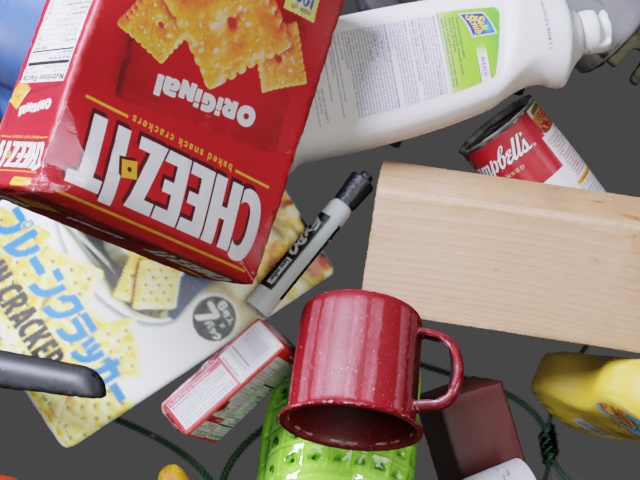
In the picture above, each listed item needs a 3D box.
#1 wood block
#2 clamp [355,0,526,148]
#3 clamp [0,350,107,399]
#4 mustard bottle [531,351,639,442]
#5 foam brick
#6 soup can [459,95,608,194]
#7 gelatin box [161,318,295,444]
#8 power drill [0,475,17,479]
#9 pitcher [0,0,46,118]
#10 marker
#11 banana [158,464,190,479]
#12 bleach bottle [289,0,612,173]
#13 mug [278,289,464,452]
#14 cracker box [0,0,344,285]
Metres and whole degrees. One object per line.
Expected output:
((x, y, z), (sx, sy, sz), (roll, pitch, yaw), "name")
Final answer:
((0.137, 0.009, 0.739), (0.206, 0.090, 0.091), (8, 107, 4), "wood block")
((0.085, -0.165, 0.805), (0.120, 0.039, 0.171), (-15, 94, -16), "clamp")
((-0.241, 0.077, 0.650), (0.164, 0.036, 0.210), (-40, 81, 1), "clamp")
((0.232, 0.114, 0.746), (0.096, 0.192, 0.058), (29, 79, -12), "mustard bottle")
((0.110, 0.144, 0.784), (0.051, 0.053, 0.078), (-17, 92, -16), "foam brick")
((0.162, -0.049, 0.803), (0.068, 0.069, 0.102), (-42, 98, -15), "soup can")
((-0.058, 0.096, 0.720), (0.089, 0.073, 0.030), (-42, 73, -1), "gelatin box")
((-0.217, 0.248, 0.684), (0.184, 0.057, 0.187), (27, 76, -8), "power drill")
((-0.261, -0.198, 0.667), (0.242, 0.145, 0.149), (21, 54, -10), "pitcher")
((-0.005, 0.001, 0.710), (0.020, 0.020, 0.121), (42, 76, -9), "marker")
((-0.078, 0.250, 0.714), (0.037, 0.070, 0.198), (-10, 74, -22), "banana")
((0.080, -0.118, 0.753), (0.251, 0.068, 0.102), (-10, 91, 0), "bleach bottle")
((0.035, 0.084, 0.690), (0.117, 0.093, 0.081), (-4, 60, 21), "mug")
((-0.083, -0.099, 0.636), (0.164, 0.072, 0.213), (25, 77, -40), "cracker box")
